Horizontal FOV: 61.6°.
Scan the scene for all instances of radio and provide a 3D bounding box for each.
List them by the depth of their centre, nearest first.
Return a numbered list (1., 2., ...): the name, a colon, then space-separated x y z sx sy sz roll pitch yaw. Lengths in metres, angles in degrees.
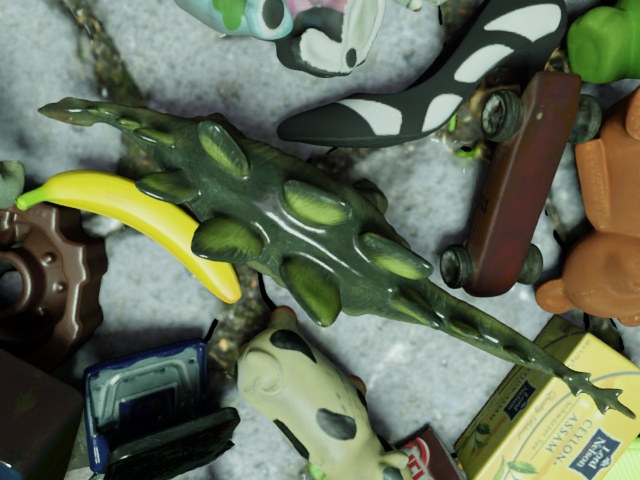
1. radio: -0.281 0.174 0.436 0.131 0.073 0.229 30 127 -2

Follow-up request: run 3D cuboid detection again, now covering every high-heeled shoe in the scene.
1. high-heeled shoe: 0.084 -0.154 0.447 0.249 0.086 0.145 -5 94 -4

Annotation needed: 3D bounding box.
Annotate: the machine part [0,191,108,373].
1. machine part: -0.279 0.036 0.478 0.179 0.056 0.179 0 96 0

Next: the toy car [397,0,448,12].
1. toy car: 0.051 -0.284 0.440 0.073 0.056 0.201 -35 98 -2

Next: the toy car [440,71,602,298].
1. toy car: 0.159 -0.039 0.446 0.089 0.053 0.201 -1 120 -14

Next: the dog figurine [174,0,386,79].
1. dog figurine: -0.076 -0.215 0.429 0.219 0.191 0.108 26 101 31

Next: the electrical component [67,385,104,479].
1. electrical component: -0.223 0.183 0.502 0.078 0.045 0.102 -10 97 -1

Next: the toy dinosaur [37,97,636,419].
1. toy dinosaur: -0.001 -0.001 0.405 0.471 0.198 0.105 25 100 -2

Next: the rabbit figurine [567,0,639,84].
1. rabbit figurine: 0.285 -0.213 0.400 0.159 0.121 0.170 -28 127 -26

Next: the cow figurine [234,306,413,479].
1. cow figurine: 0.007 0.156 0.461 0.085 0.127 0.195 -43 94 8

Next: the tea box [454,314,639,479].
1. tea box: 0.216 0.167 0.493 0.098 0.068 0.169 33 95 -4

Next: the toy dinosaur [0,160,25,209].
1. toy dinosaur: -0.324 -0.124 0.363 0.131 0.192 0.405 -31 72 13

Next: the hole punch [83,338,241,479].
1. hole punch: -0.143 0.155 0.465 0.092 0.142 0.115 55 138 29

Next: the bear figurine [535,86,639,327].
1. bear figurine: 0.259 -0.015 0.436 0.120 0.132 0.195 14 98 4
